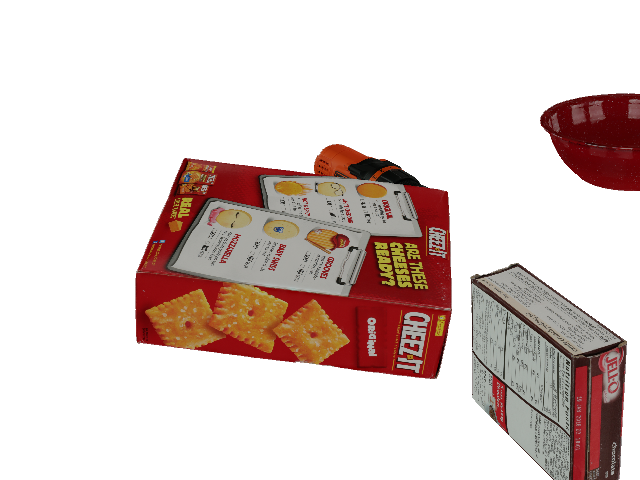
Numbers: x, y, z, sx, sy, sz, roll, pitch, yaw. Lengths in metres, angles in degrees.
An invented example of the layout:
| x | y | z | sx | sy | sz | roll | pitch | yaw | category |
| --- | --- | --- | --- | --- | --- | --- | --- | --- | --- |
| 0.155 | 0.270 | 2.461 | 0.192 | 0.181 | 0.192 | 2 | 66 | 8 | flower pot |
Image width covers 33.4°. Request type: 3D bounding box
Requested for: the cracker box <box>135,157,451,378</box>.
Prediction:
| x | y | z | sx | sy | sz | roll | pitch | yaw | category |
| --- | --- | --- | --- | --- | --- | --- | --- | --- | --- |
| -0.015 | 0.018 | 0.790 | 0.213 | 0.072 | 0.164 | 7 | 33 | 1 | cracker box |

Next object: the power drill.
| x | y | z | sx | sy | sz | roll | pitch | yaw | category |
| --- | --- | --- | --- | --- | --- | --- | --- | --- | --- |
| 0.052 | 0.014 | 1.030 | 0.057 | 0.188 | 0.185 | -6 | 24 | -30 | power drill |

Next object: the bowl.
| x | y | z | sx | sy | sz | roll | pitch | yaw | category |
| --- | --- | --- | --- | --- | --- | --- | --- | --- | --- |
| 0.283 | -0.087 | 0.977 | 0.162 | 0.055 | 0.162 | -4 | 24 | 1 | bowl |

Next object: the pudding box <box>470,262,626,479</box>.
| x | y | z | sx | sy | sz | roll | pitch | yaw | category |
| --- | --- | --- | --- | --- | --- | --- | --- | --- | --- |
| 0.128 | 0.076 | 0.615 | 0.039 | 0.090 | 0.114 | -13 | 26 | -20 | pudding box |
